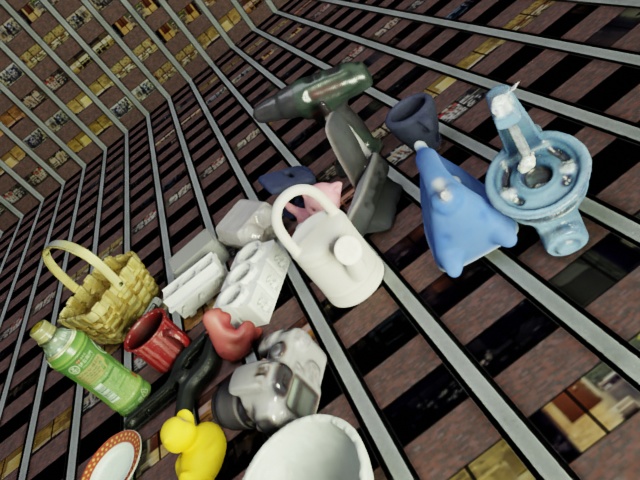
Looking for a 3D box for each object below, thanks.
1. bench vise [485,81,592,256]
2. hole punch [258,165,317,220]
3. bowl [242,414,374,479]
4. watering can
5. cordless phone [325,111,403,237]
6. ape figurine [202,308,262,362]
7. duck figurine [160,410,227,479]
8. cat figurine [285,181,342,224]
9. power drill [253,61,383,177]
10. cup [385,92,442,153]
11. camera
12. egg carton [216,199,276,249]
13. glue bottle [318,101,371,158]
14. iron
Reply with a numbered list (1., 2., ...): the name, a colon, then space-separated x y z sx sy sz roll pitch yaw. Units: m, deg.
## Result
1. bench vise: 0.238 -0.107 0.697 0.121 0.220 0.207 -35 31 8
2. hole punch: -0.059 -0.112 1.148 0.101 0.091 0.108 -41 31 -3
3. bowl: -0.006 0.275 0.602 0.167 0.075 0.167 -27 33 20
4. watering can: 0.009 0.001 0.826 0.172 0.194 0.101 -2 47 46
5. cordless phone: 0.048 -0.105 0.932 0.094 0.185 0.147 -18 37 32
6. ape figurine: -0.149 0.143 0.911 0.077 0.092 0.076 7 54 51
7. duck figurine: -0.180 0.279 0.774 0.077 0.086 0.104 -29 32 18
8. cat figurine: -0.006 -0.056 0.992 0.127 0.118 0.067 -8 43 41
9. power drill: 0.017 -0.229 1.104 0.229 0.209 0.075 -31 32 15
10. cup: 0.178 -0.190 0.992 0.091 0.095 0.117 -39 31 0
11. camera: -0.078 0.193 0.761 0.136 0.101 0.143 -18 37 31
12. egg carton: -0.141 -0.027 1.146 0.149 0.070 0.107 10 56 52
13. glue bottle: 0.049 -0.184 1.046 0.037 0.173 0.078 -44 31 -8
14. iron: 0.172 -0.072 0.798 0.118 0.142 0.258 -31 32 14
